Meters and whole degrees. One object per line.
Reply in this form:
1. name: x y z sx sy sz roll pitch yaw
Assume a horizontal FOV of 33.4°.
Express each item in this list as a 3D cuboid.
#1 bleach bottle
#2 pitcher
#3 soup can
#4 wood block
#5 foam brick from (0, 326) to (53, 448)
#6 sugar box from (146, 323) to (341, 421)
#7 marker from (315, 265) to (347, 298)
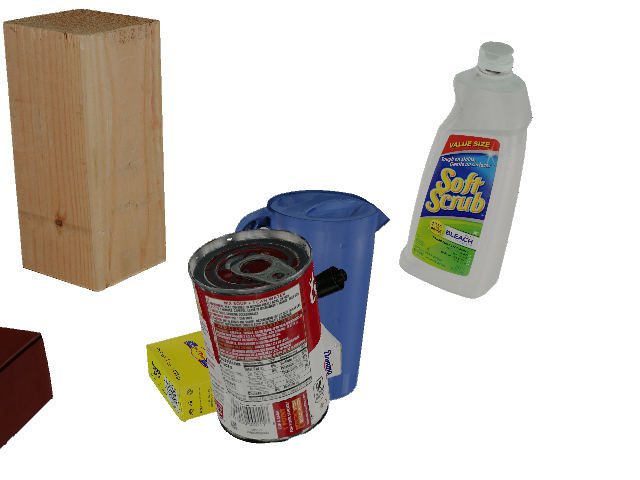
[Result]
1. bleach bottle: 0.140 -0.069 1.009 0.103 0.251 0.068 24 40 26
2. pitcher: -0.013 0.067 1.290 0.149 0.243 0.144 12 19 26
3. soup can: -0.032 0.054 0.596 0.068 0.102 0.068 -6 28 3
4. wood block: -0.189 -0.076 0.871 0.091 0.206 0.090 15 25 29
5. foam brick: -0.222 0.098 0.700 0.053 0.051 0.078 6 29 23
6. sugar box: -0.076 0.119 1.075 0.176 0.048 0.093 -16 32 -24
7. marker: -0.033 0.050 0.794 0.121 0.020 0.020 -26 -10 22
